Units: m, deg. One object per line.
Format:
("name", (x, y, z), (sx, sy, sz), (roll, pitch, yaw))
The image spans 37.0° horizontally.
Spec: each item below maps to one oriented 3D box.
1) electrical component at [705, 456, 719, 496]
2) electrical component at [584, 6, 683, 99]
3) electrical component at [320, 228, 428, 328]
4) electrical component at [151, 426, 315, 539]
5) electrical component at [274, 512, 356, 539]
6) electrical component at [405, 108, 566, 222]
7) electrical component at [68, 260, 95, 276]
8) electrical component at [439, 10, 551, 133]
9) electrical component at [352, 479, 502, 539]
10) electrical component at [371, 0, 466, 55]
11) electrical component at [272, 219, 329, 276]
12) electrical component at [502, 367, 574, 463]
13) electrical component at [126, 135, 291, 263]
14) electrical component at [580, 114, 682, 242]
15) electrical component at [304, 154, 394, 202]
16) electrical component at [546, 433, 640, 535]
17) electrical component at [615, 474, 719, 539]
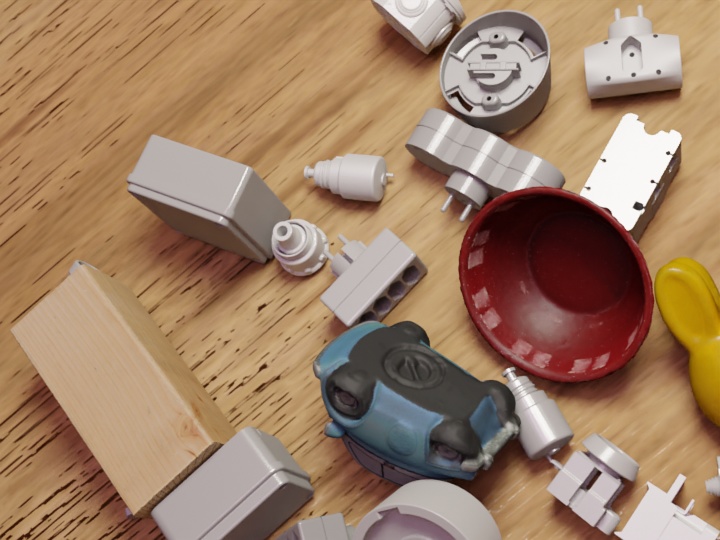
("electrical component", (0.295, 0.155, 0.785), (0.081, 0.043, 0.043), (-8, 72, 15))
("electrical component", (0.230, -0.187, 0.909), (0.077, 0.043, 0.079), (-5, 73, 16))
("electrical component", (0.000, 0.000, 0.921), (0.083, 0.047, 0.076), (-47, 66, 0))
("electrical component", (-0.102, 0.190, 0.879), (0.113, 0.078, 0.057), (-42, 64, 2))
("electrical component", (-0.021, 0.224, 0.851), (0.076, 0.083, 0.047), (-6, 67, -25))
("electrical component", (0.096, -0.076, 0.912), (0.138, 0.052, 0.073), (29, 84, 23))
("electrical component", (-0.260, 0.020, 1.001), (0.040, 0.040, 0.046), (36, 93, 23))
("electrical component", (0.118, -0.170, 0.927), (0.099, 0.064, 0.099), (-5, 72, 16))
("electrical component", (0.054, 0.208, 0.800), (0.108, 0.060, 0.108), (10, 112, 25))
("electrical component", (0.052, -0.236, 0.960), (0.051, 0.080, 0.080), (-48, 66, 4))
("electrical component", (-0.057, -0.024, 0.938), (0.048, 0.062, 0.048), (-5, 73, 16))
("electrical component", (0.136, 0.113, 0.848), (0.040, 0.040, 0.078), (-31, 67, 6))
("electrical component", (-0.131, -0.061, 0.948), (0.109, 0.108, 0.056), (20, 78, 22))
("electrical component", (0.218, -0.070, 0.870), (0.050, 0.056, 0.089), (28, 83, 22))
("electrical component", (-0.012, -0.083, 0.954), (0.078, 0.040, 0.040), (7, 76, 19))
("electrical component", (0.179, 0.158, 0.819), (0.066, 0.048, 0.055), (38, 95, 23))
("electrical component", (0.228, 0.194, 0.795), (0.064, 0.042, 0.081), (32, 86, 20))
